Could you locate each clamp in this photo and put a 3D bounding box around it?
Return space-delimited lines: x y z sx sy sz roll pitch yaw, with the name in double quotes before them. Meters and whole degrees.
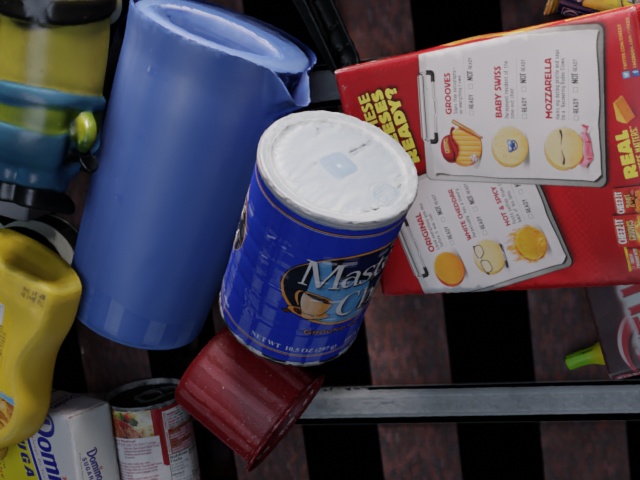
"clamp" -0.016 -0.191 0.737 0.171 0.039 0.120 42 141 14

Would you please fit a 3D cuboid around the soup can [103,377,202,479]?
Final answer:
"soup can" -0.132 0.170 0.859 0.069 0.068 0.102 -3 103 17

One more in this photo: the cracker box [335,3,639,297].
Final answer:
"cracker box" 0.128 -0.054 0.694 0.214 0.071 0.164 -5 102 39

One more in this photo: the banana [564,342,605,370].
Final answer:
"banana" 0.272 0.114 0.744 0.198 0.037 0.070 35 129 7

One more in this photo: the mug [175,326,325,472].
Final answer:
"mug" -0.059 0.121 0.822 0.081 0.093 0.117 38 146 10

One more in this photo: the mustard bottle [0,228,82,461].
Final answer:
"mustard bottle" -0.237 0.095 0.791 0.096 0.058 0.192 30 113 26

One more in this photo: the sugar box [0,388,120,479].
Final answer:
"sugar box" -0.238 0.167 0.870 0.177 0.048 0.093 4 105 41

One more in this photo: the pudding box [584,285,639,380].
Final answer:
"pudding box" 0.225 0.029 0.714 0.090 0.039 0.113 -18 73 19

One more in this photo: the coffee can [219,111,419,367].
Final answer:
"coffee can" -0.005 0.001 0.704 0.103 0.102 0.140 28 134 9

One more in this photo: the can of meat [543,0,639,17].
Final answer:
"can of meat" 0.199 -0.182 0.680 0.084 0.057 0.102 19 109 9

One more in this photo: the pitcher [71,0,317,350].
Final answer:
"pitcher" -0.110 -0.052 0.775 0.145 0.149 0.243 16 112 -14
